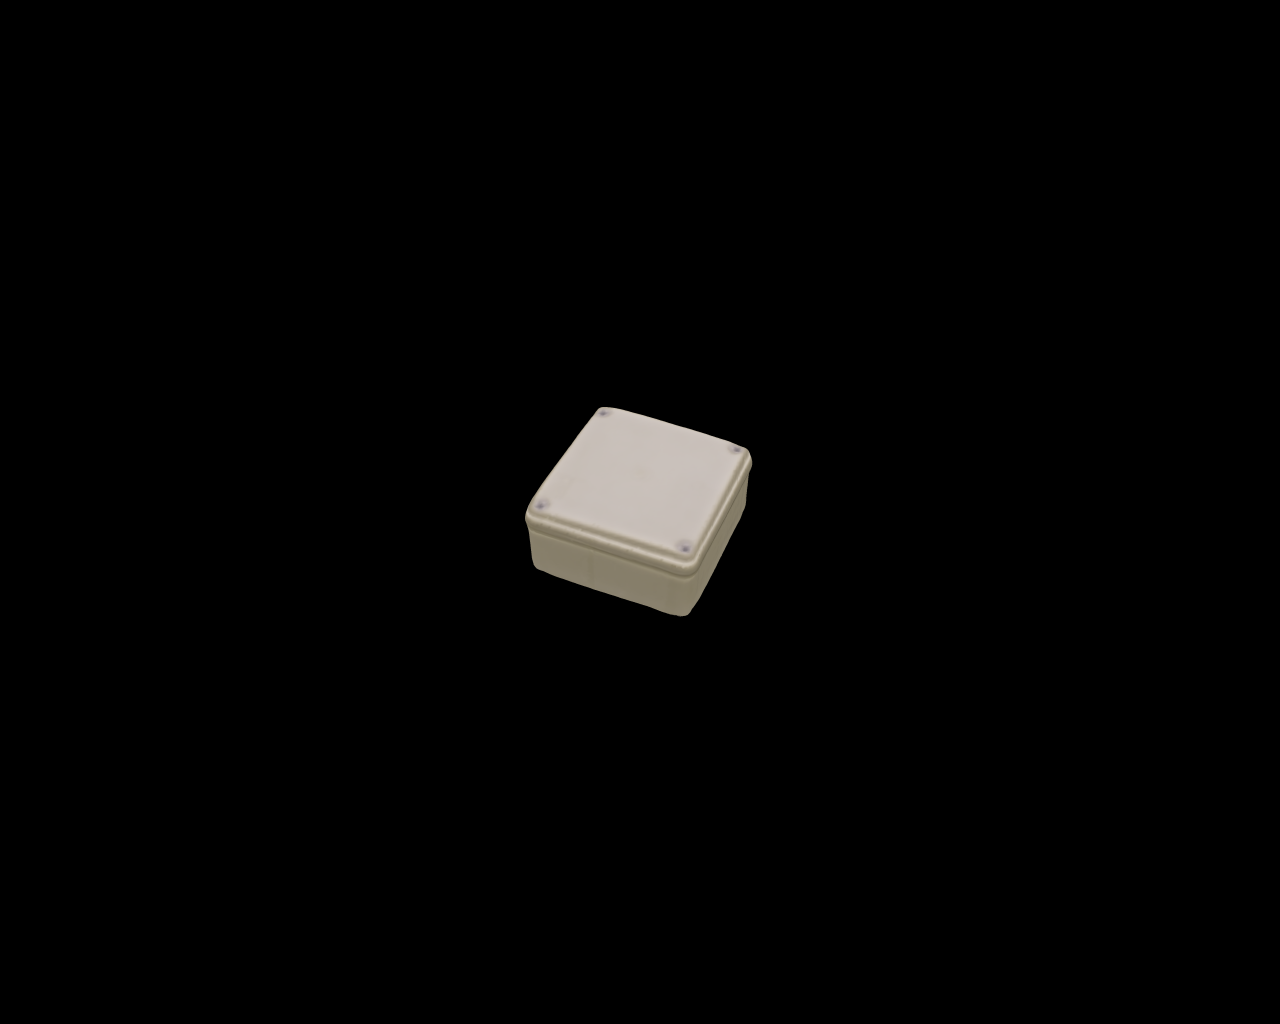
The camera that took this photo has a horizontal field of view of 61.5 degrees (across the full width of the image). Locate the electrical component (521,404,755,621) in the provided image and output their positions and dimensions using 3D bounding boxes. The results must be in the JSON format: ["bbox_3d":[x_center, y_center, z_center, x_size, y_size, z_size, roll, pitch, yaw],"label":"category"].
[{"bbox_3d":[0.001,-0.003,0.650,0.109,0.056,0.109,17,48,16],"label":"electrical component"}]
